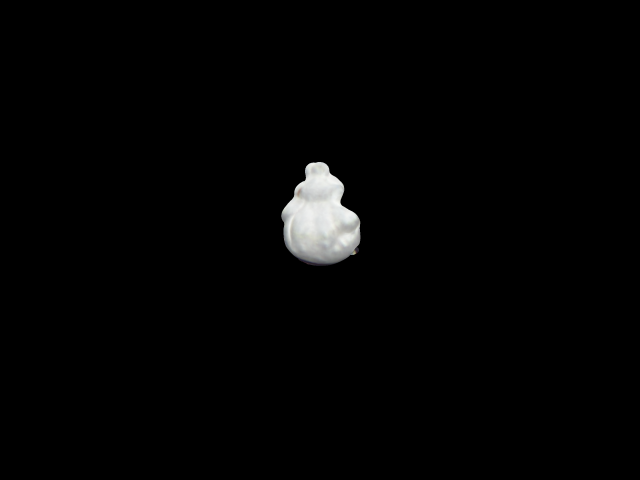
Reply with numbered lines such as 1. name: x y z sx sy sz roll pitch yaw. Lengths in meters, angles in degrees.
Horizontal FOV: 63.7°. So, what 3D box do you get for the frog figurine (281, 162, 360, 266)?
1. frog figurine: 0.003 -0.043 0.850 0.138 0.156 0.124 20 36 31
